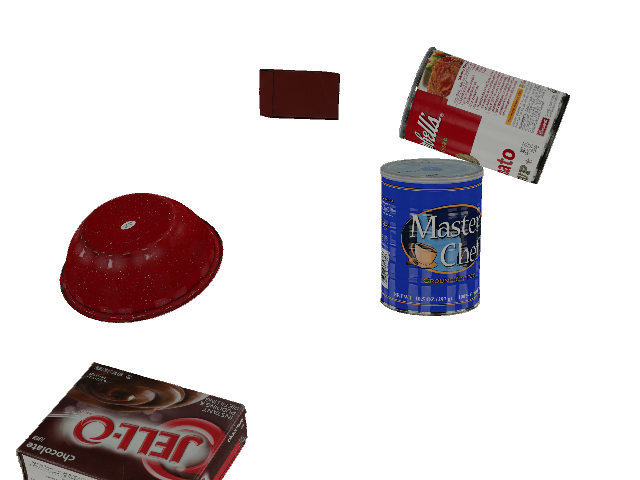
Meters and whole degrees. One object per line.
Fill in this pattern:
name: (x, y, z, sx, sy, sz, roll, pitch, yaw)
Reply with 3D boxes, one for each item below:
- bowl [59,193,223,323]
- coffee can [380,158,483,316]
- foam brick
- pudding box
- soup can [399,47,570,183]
bowl: (-0.177, 0.004, 1.019, 0.162, 0.055, 0.162, -6, 41, 5)
coffee can: (0.112, -0.006, 1.080, 0.103, 0.140, 0.103, -1, 14, 0)
foam brick: (-0.023, -0.158, 1.157, 0.078, 0.051, 0.053, 0, 11, -18)
pudding box: (-0.114, 0.127, 0.658, 0.114, 0.039, 0.090, 11, 33, 18)
soup can: (0.115, -0.087, 0.747, 0.102, 0.068, 0.068, 21, 3, 9)
